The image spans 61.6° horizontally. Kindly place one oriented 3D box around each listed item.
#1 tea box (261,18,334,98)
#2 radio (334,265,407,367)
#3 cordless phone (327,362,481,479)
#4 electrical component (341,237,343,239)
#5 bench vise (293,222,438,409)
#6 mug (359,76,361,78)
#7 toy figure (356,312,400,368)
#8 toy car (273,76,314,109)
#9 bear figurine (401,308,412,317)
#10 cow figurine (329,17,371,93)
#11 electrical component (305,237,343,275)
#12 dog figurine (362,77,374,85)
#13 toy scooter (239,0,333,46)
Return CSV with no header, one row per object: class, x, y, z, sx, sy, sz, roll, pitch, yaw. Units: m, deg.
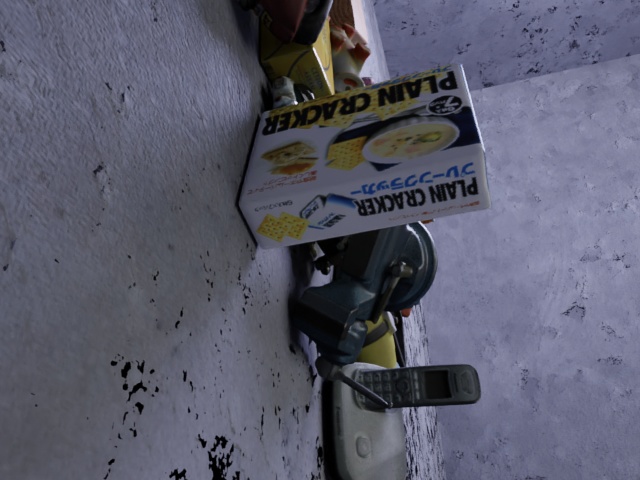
tea box,-0.028,-0.262,0.683,0.098,0.068,0.169,55,29,-61
radio,0.088,0.111,0.890,0.131,0.073,0.229,-83,159,-51
cordless phone,0.104,0.218,0.642,0.088,0.184,0.146,68,17,-57
electrical component,0.024,-0.077,0.800,0.115,0.058,0.134,-75,153,-65
bench vise,0.075,0.061,0.645,0.240,0.129,0.223,8,91,-58
mug,0.042,-0.284,0.997,0.109,0.081,0.107,38,33,-64
toy figure,0.069,0.171,0.754,0.089,0.082,0.180,-15,104,-47
toy car,-0.006,-0.109,0.662,0.201,0.056,0.073,56,19,-36
bear figurine,0.107,0.044,0.984,0.195,0.120,0.132,26,95,-43
cow figurine,0.015,-0.239,0.788,0.127,0.085,0.195,-61,-150,33
electrical component,-0.001,-0.002,0.674,0.078,0.045,0.102,55,-5,32
dog figurine,0.099,-0.215,1.102,0.192,0.108,0.219,-161,-104,-70
toy scooter,-0.045,-0.303,0.580,0.075,0.135,0.184,147,-42,-67
